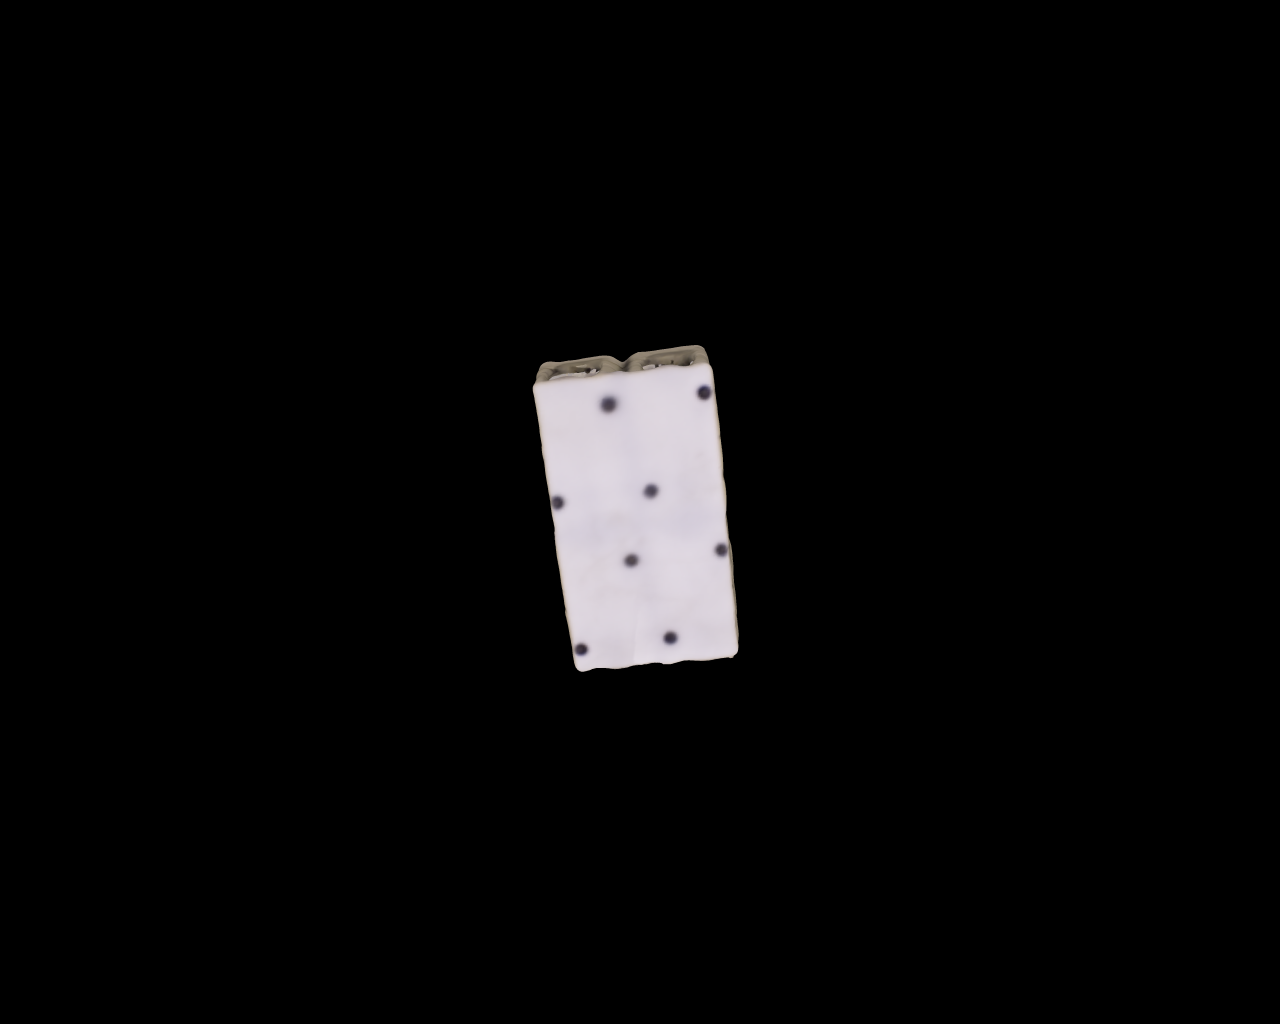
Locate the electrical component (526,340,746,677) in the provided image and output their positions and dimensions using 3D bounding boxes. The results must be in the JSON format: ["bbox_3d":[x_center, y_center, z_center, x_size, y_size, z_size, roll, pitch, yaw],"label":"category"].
[{"bbox_3d":[0.001,-0.003,0.650,0.105,0.186,0.060,-7,20,2],"label":"electrical component"}]
